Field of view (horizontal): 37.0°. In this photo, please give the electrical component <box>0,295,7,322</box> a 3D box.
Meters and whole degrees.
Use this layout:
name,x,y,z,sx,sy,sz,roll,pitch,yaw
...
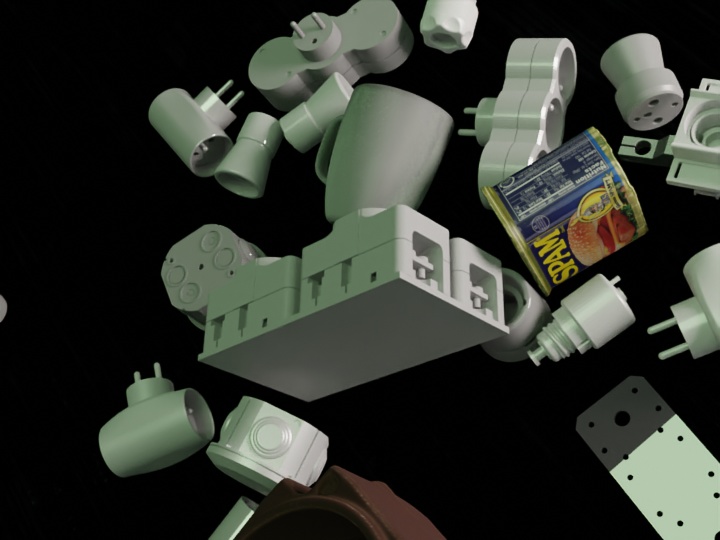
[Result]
name,x,y,z,sx,sy,sz,roll,pitch,yaw
electrical component,-0.343,0.023,0.945,0.040,0.078,0.040,-6,57,9

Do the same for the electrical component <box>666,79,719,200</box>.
name,x,y,z,sx,sy,sz,roll,pitch,yaw
electrical component,0.273,-0.074,0.697,0.121,0.063,0.078,15,74,30

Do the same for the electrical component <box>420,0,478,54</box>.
name,x,y,z,sx,sy,sz,roll,pitch,yaw
electrical component,0.075,-0.211,0.870,0.043,0.043,0.062,5,68,28

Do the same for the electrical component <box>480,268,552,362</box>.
name,x,y,z,sx,sy,sz,roll,pitch,yaw
electrical component,0.100,0.030,0.741,0.055,0.047,0.055,-11,63,21

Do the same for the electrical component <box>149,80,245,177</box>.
name,x,y,z,sx,sy,sz,roll,pitch,yaw
electrical component,-0.134,-0.132,0.933,0.079,0.044,0.077,-44,56,1

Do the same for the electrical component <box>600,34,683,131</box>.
name,x,y,z,sx,sy,sz,roll,pitch,yaw
electrical component,0.202,-0.134,0.771,0.045,0.045,0.055,-23,59,15

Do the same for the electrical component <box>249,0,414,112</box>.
name,x,y,z,sx,sy,sz,roll,pitch,yaw
electrical component,-0.032,-0.188,0.892,0.138,0.074,0.052,-20,60,17

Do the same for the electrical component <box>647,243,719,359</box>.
name,x,y,z,sx,sy,sz,roll,pitch,yaw
electrical component,0.224,0.032,0.682,0.079,0.043,0.077,-24,58,14

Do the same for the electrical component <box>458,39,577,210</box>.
name,x,y,z,sx,sy,sz,roll,pitch,yaw
electrical component,0.109,-0.109,0.799,0.074,0.052,0.138,6,69,28

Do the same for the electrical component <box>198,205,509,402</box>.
name,x,y,z,sx,sy,sz,roll,pitch,yaw
electrical component,-0.007,0.025,0.727,0.186,0.105,0.060,-23,54,38

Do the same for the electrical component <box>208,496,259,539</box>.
name,x,y,z,sx,sy,sz,roll,pitch,yaw
electrical component,-0.091,0.204,0.753,0.043,0.043,0.081,35,85,34

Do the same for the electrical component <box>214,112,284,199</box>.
name,x,y,z,sx,sy,sz,roll,pitch,yaw
electrical component,-0.089,-0.098,0.898,0.044,0.044,0.065,11,67,29

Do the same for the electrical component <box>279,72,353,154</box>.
name,x,y,z,sx,sy,sz,roll,pitch,yaw
electrical component,-0.033,-0.126,0.884,0.065,0.044,0.044,-34,57,14

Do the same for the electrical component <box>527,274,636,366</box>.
name,x,y,z,sx,sy,sz,roll,pitch,yaw
electrical component,0.147,0.037,0.719,0.078,0.040,0.040,-37,56,6

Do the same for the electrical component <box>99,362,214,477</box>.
name,x,y,z,sx,sy,sz,roll,pitch,yaw
electrical component,-0.160,0.110,0.832,0.077,0.043,0.079,-25,58,14

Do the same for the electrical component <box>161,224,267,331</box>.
name,x,y,z,sx,sy,sz,roll,pitch,yaw
electrical component,-0.113,0.007,0.853,0.080,0.051,0.080,-11,62,21

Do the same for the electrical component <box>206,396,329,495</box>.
name,x,y,z,sx,sy,sz,roll,pitch,yaw
electrical component,-0.063,0.128,0.755,0.080,0.080,0.051,16,69,31
